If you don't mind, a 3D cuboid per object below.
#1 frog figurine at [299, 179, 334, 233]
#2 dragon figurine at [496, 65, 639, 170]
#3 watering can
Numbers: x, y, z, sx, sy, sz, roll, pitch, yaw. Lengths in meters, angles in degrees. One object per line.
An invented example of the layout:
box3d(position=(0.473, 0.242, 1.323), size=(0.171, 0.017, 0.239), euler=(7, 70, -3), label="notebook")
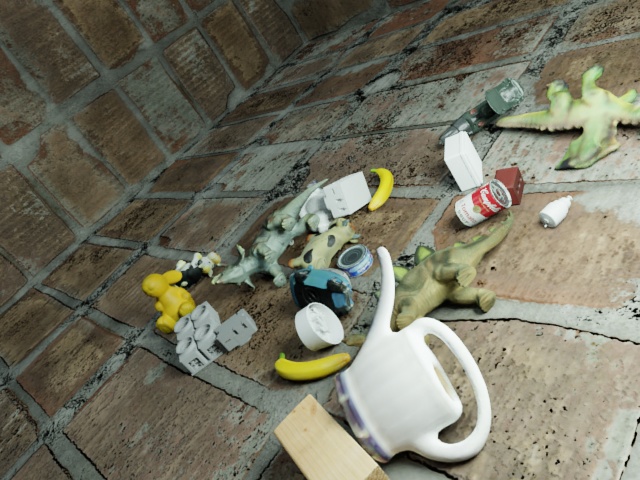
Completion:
box3d(position=(0.005, -0.075, 1.498), size=(0.138, 0.120, 0.162), euler=(-35, 63, -14), label="frog figurine")
box3d(position=(0.581, -0.259, 1.176), size=(0.406, 0.121, 0.248), euler=(-17, 40, 45), label="dragon figurine")
box3d(position=(0.118, 0.199, 0.835), size=(0.223, 0.103, 0.354), euler=(-36, 61, 10), label="watering can")
